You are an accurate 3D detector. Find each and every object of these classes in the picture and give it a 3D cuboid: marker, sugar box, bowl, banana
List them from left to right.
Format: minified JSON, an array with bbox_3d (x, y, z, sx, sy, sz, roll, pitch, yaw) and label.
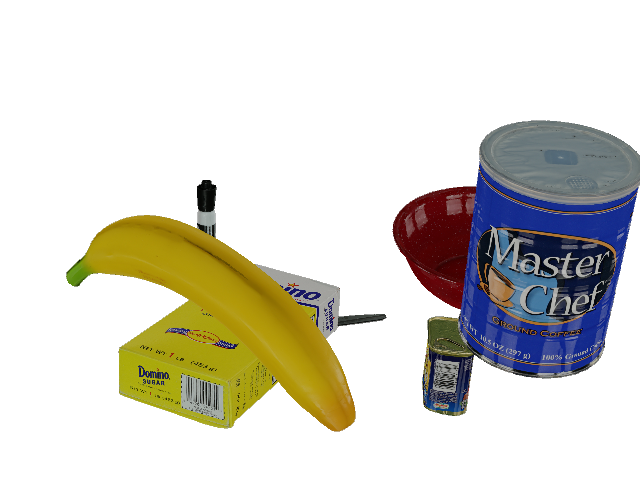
[{"bbox_3d":[-0.110,0.000,1.025,0.020,0.121,0.020,2,23,-1],"label":"marker"},{"bbox_3d":[-0.058,0.034,0.602,0.198,0.070,0.037,28,40,19],"label":"banana"},{"bbox_3d":[-0.063,0.072,0.804,0.093,0.048,0.176,14,28,22],"label":"sugar box"},{"bbox_3d":[0.142,0.015,0.928,0.162,0.055,0.162,1,33,-1],"label":"bowl"}]

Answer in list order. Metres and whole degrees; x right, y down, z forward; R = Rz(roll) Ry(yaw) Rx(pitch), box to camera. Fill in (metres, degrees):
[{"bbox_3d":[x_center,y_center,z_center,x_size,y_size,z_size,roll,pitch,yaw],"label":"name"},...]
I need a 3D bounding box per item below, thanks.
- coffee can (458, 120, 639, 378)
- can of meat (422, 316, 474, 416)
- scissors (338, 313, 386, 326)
[{"bbox_3d":[0.149,0.005,0.709,0.103,0.140,0.103,2,32,-1],"label":"coffee can"},{"bbox_3d":[0.152,0.150,1.276,0.057,0.084,0.102,6,19,3],"label":"can of meat"},{"bbox_3d":[-0.017,0.105,1.209,0.201,0.016,0.096,2,25,-7],"label":"scissors"}]
